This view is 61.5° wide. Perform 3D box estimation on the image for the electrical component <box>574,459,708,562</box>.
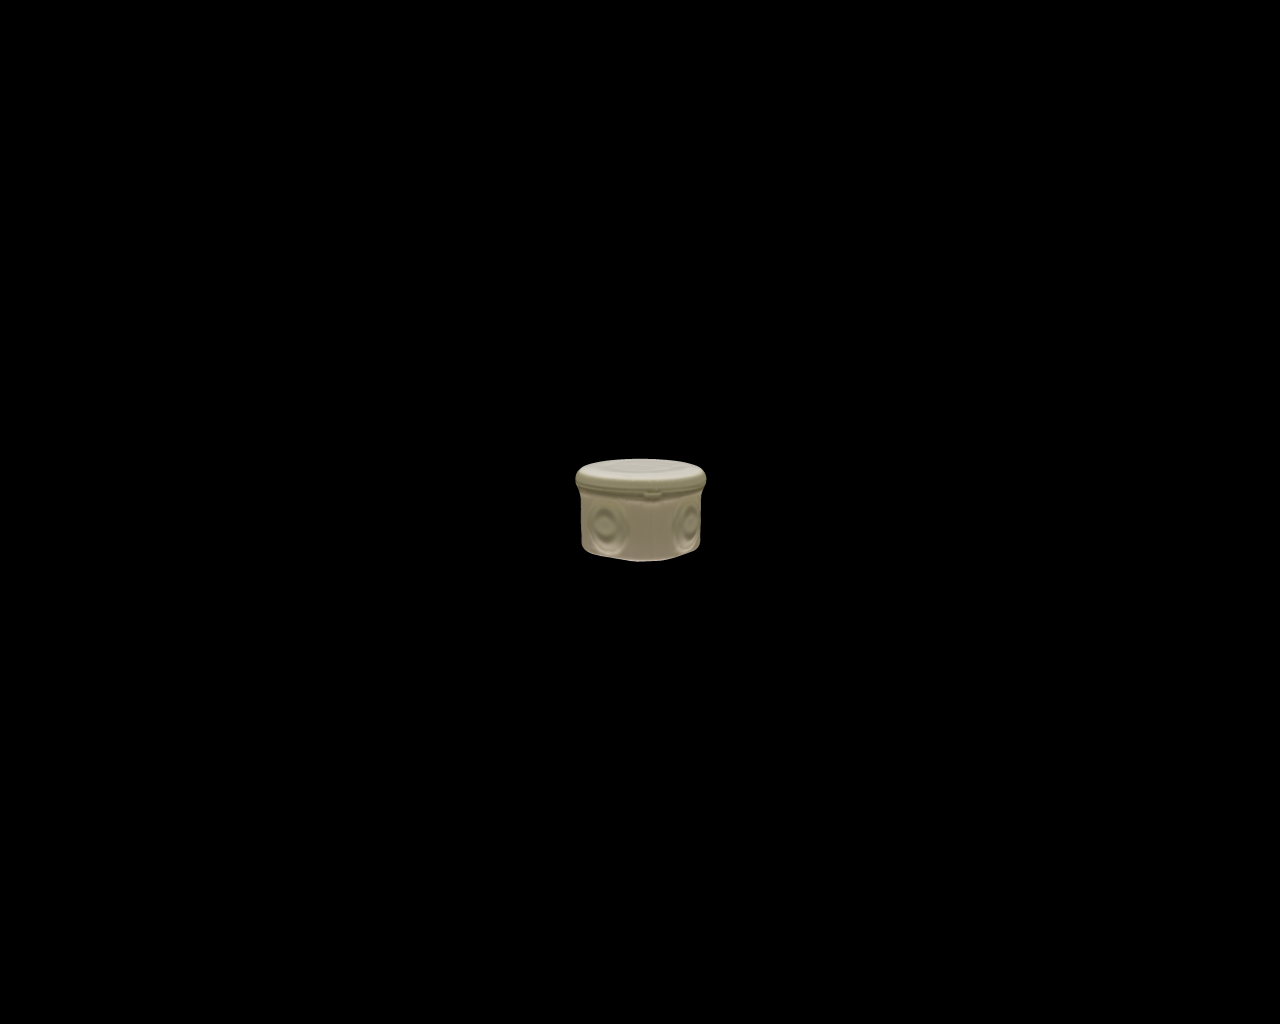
[{"bbox_3d":[0.001,-0.003,0.650,0.080,0.051,0.080,0,11,0],"label":"electrical component"}]
